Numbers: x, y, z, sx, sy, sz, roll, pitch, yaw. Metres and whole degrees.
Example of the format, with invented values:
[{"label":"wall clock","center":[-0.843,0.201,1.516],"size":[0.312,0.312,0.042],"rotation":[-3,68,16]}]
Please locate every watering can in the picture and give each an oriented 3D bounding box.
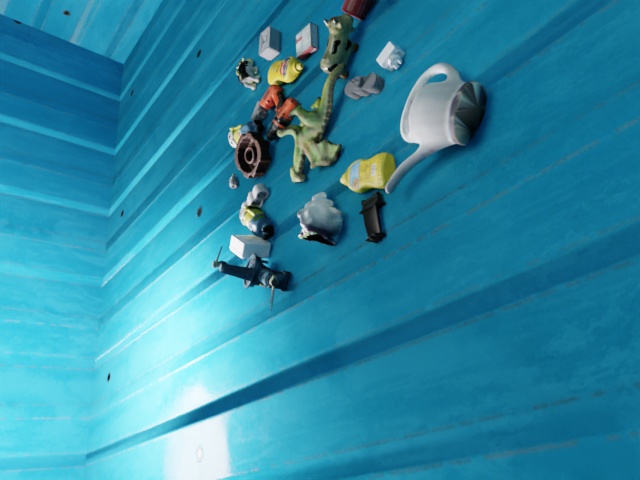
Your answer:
[{"label":"watering can","center":[0.278,-0.269,1.258],"size":[0.225,0.103,0.348],"rotation":[15,88,52]}]

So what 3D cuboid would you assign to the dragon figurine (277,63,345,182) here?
[{"label":"dragon figurine","center":[0.002,-0.347,1.669],"size":[0.403,0.122,0.247],"rotation":[-48,61,33]}]

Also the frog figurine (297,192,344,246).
[{"label":"frog figurine","center":[0.005,-0.077,1.529],"size":[0.137,0.121,0.162],"rotation":[4,68,19]}]
